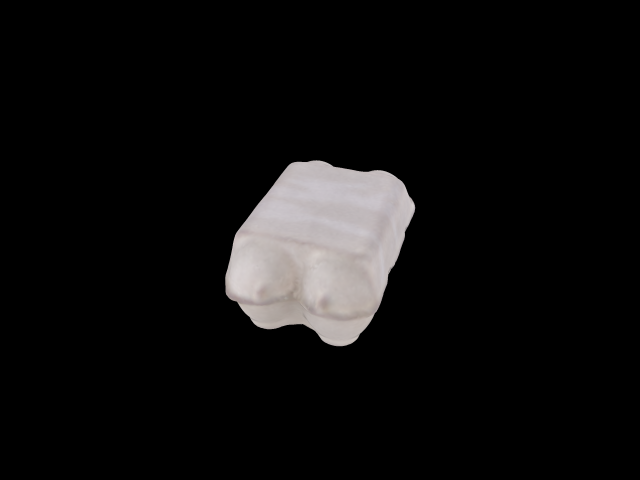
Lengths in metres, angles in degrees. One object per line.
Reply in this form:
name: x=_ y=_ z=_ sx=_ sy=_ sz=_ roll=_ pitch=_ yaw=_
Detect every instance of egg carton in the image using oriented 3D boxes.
egg carton: x=0.004 y=0.001 z=0.400 sx=0.107 sy=0.069 sz=0.150 roll=11 pitch=39 yaw=14
